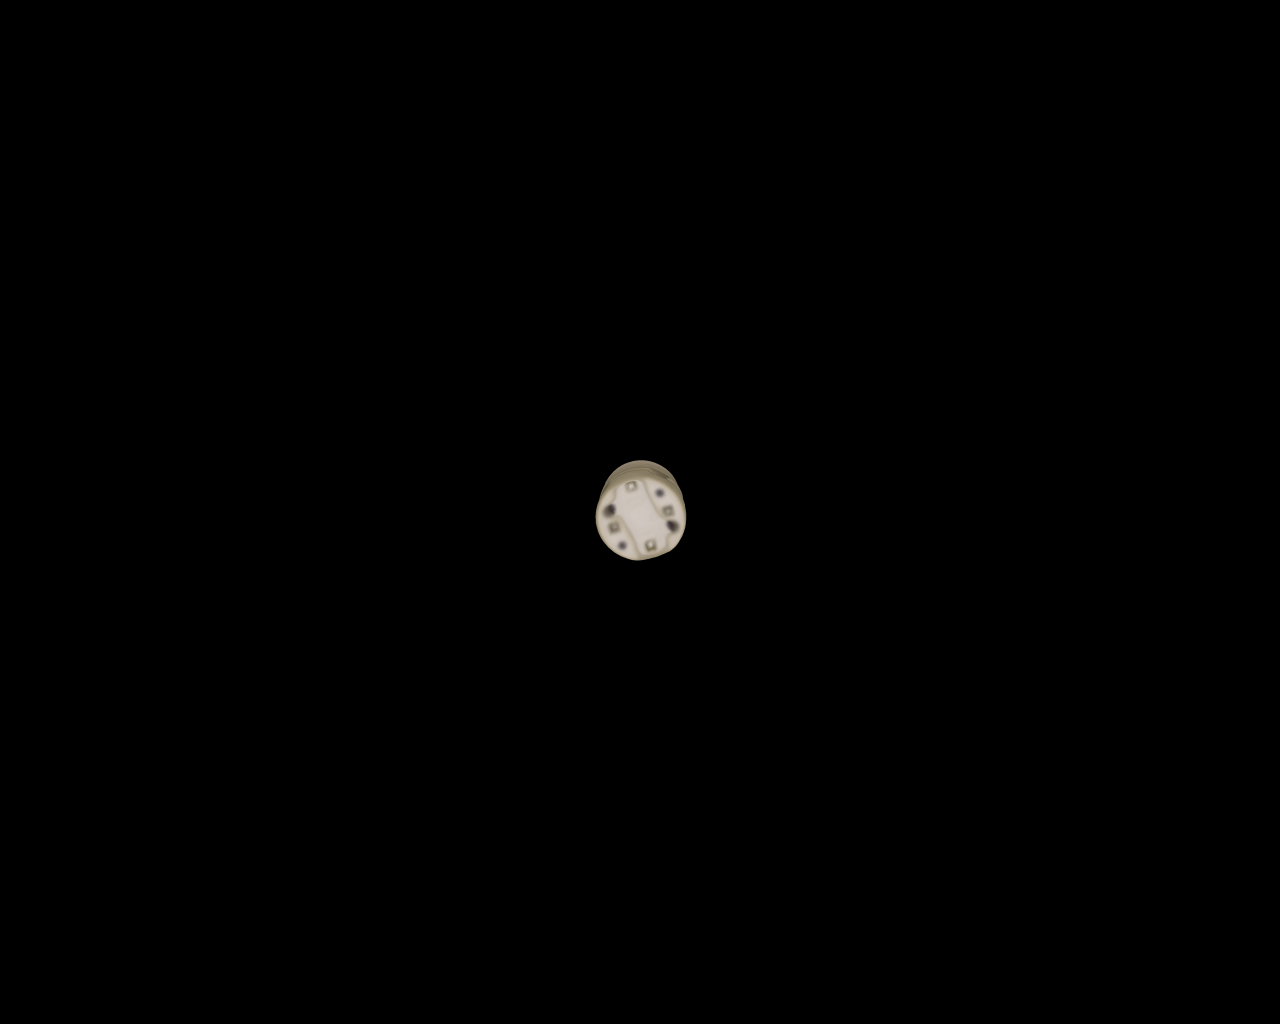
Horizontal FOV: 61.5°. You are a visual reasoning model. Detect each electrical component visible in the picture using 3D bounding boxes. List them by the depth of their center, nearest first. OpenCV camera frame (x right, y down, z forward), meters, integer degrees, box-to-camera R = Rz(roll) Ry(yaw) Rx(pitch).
[{"bbox_3d":[0.001,-0.003,0.650,0.055,0.055,0.047,0,18,0],"label":"electrical component"}]
